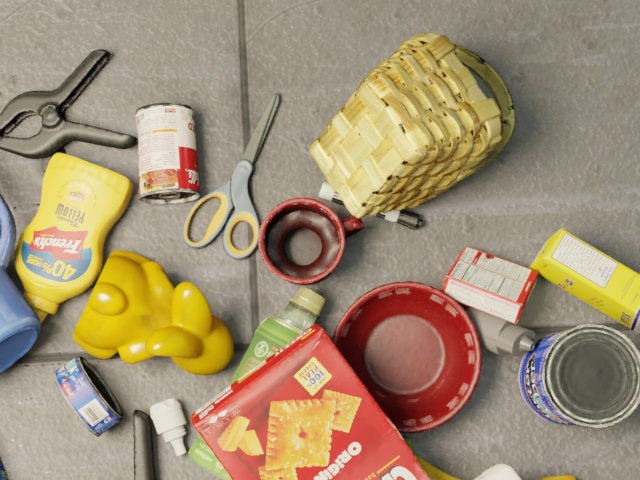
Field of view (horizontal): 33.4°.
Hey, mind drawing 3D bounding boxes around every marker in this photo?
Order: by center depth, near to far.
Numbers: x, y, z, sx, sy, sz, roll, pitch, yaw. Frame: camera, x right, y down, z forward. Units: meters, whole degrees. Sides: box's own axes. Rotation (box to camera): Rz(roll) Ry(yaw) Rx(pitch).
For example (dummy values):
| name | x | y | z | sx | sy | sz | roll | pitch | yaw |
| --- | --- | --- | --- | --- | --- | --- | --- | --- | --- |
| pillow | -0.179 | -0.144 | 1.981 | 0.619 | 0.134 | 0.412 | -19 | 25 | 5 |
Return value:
| name | x | y | z | sx | sy | sz | roll | pitch | yaw |
| --- | --- | --- | --- | --- | --- | --- | --- | --- | --- |
| marker | 0.058 | -0.038 | 1.208 | 0.121 | 0.020 | 0.020 | 19 | 82 | 4 |

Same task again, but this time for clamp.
| name | x | y | z | sx | sy | sz | roll | pitch | yaw |
| --- | --- | --- | --- | --- | --- | --- | --- | --- | --- |
| clamp | -0.208 | 0.313 | 1.152 | 0.164 | 0.036 | 0.210 | -32 | 85 | -2 |
| clamp | -0.295 | -0.132 | 1.220 | 0.171 | 0.039 | 0.120 | -28 | 76 | 2 |

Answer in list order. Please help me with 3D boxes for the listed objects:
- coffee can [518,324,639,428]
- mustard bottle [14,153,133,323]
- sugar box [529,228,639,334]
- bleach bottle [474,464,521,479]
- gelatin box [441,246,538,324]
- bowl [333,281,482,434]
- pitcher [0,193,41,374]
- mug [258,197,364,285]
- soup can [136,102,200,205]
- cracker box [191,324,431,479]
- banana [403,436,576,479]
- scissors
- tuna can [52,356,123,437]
| name | x | y | z | sx | sy | sz | roll | pitch | yaw |
| --- | --- | --- | --- | --- | --- | --- | --- | --- | --- |
| coffee can | 0.270 | 0.143 | 1.115 | 0.103 | 0.140 | 0.103 | 0 | 81 | 1 |
| mustard bottle | -0.286 | 0.006 | 1.189 | 0.096 | 0.058 | 0.191 | 21 | 83 | 2 |
| sugar box | 0.318 | 0.055 | 1.151 | 0.176 | 0.093 | 0.048 | 33 | 84 | 6 |
| bleach bottle | 0.093 | 0.315 | 1.055 | 0.250 | 0.102 | 0.068 | -29 | 74 | -13 |
| gelatin box | 0.184 | 0.048 | 1.160 | 0.089 | 0.073 | 0.030 | 20 | 124 | 15 |
| bowl | 0.093 | 0.126 | 1.160 | 0.162 | 0.055 | 0.162 | 0 | 87 | 3 |
| pitcher | -0.401 | 0.026 | 1.139 | 0.243 | 0.144 | 0.149 | 48 | 129 | 13 |
| mug | -0.008 | 0.001 | 1.172 | 0.117 | 0.081 | 0.093 | -23 | 82 | -2 |
| soup can | -0.172 | -0.096 | 1.197 | 0.068 | 0.068 | 0.102 | -5 | 81 | 0 |
| cracker box | -0.005 | 0.219 | 1.086 | 0.164 | 0.072 | 0.213 | -36 | 94 | -5 |
| banana | 0.176 | 0.267 | 1.150 | 0.198 | 0.037 | 0.069 | 13 | 84 | 3 |
| scissors | -0.075 | -0.063 | 1.216 | 0.096 | 0.016 | 0.201 | 38 | 84 | 5 |
| tuna can | -0.249 | 0.168 | 1.150 | 0.033 | 0.086 | 0.086 | -35 | 82 | -6 |
